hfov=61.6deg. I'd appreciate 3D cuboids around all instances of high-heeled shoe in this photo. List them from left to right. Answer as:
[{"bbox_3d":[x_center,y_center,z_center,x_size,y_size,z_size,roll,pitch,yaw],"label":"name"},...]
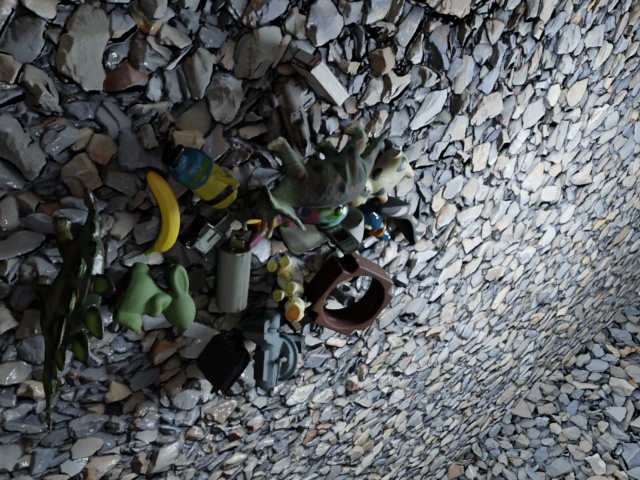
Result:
[{"bbox_3d":[0.217,-0.043,1.481,0.248,0.086,0.145,-10,116,-47],"label":"high-heeled shoe"}]

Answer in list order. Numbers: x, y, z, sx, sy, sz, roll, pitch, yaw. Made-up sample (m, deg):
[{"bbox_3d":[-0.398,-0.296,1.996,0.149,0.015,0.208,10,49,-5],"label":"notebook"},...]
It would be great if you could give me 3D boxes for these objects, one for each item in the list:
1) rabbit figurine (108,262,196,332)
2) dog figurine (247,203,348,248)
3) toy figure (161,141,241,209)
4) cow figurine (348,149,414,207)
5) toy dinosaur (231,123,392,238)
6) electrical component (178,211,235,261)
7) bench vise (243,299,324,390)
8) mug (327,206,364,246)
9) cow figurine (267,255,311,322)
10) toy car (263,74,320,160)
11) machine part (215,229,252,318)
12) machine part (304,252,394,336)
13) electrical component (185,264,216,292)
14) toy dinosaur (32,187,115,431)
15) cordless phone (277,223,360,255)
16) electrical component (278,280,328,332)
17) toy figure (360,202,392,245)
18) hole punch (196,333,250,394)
[{"bbox_3d":[-0.344,0.124,1.153,0.170,0.121,0.159,26,79,-30],"label":"rabbit figurine"},{"bbox_3d":[-0.069,-0.059,1.201,0.219,0.192,0.108,-39,144,-32],"label":"dog figurine"},{"bbox_3d":[-0.241,-0.128,1.082,0.089,0.082,0.180,-45,142,13],"label":"toy figure"},{"bbox_3d":[0.139,-0.155,1.355,0.195,0.086,0.127,-40,142,-5],"label":"cow figurine"},{"bbox_3d":[0.014,-0.127,1.123,0.405,0.131,0.192,-17,84,-18],"label":"toy dinosaur"},{"bbox_3d":[-0.243,-0.021,1.176,0.119,0.048,0.074,-51,137,2],"label":"electrical component"},{"bbox_3d":[-0.103,0.260,1.368,0.240,0.129,0.223,15,65,-58],"label":"bench vise"},{"bbox_3d":[0.067,-0.017,1.398,0.109,0.081,0.107,-36,144,-19],"label":"mug"},{"bbox_3d":[-0.069,0.125,1.337,0.068,0.167,0.098,-23,160,21],"label":"cow figurine"},{"bbox_3d":[-0.055,-0.257,1.158,0.089,0.053,0.201,-33,133,-19],"label":"toy car"},{"bbox_3d":[-0.204,0.083,1.258,0.079,0.079,0.243,-12,126,-31],"label":"machine part"},{"bbox_3d":[0.073,0.139,1.396,0.201,0.087,0.201,27,111,-34],"label":"machine part"},{"bbox_3d":[-0.286,0.085,1.235,0.094,0.021,0.063,-17,128,-27],"label":"electrical component"},{"bbox_3d":[-0.467,0.126,0.998,0.105,0.199,0.470,5,114,-36],"label":"toy dinosaur"},{"bbox_3d":[-0.003,-0.004,1.277,0.146,0.184,0.088,-27,137,-21],"label":"cordless phone"},{"bbox_3d":[-0.043,0.177,1.462,0.134,0.058,0.114,-35,137,-14],"label":"electrical component"},{"bbox_3d":[0.152,-0.045,1.461,0.064,0.058,0.154,-38,140,-2],"label":"toy figure"},{"bbox_3d":[-0.235,0.316,1.374,0.142,0.116,0.092,-50,144,3],"label":"hole punch"}]
